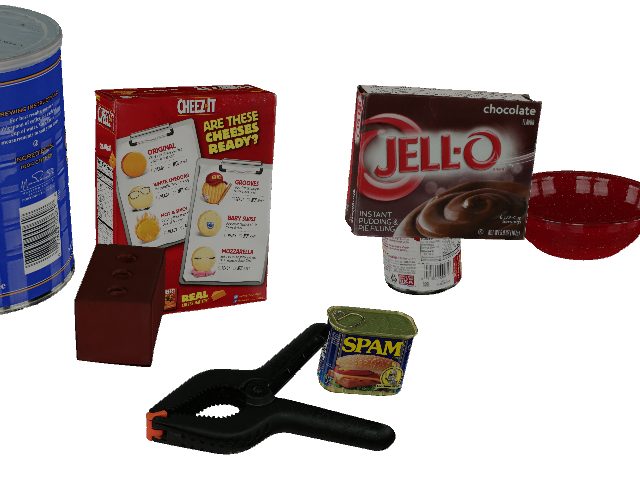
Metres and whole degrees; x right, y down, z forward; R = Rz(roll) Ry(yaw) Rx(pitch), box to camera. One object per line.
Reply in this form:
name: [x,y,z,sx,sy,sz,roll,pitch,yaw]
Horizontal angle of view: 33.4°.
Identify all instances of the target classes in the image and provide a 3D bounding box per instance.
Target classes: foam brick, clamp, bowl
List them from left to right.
foam brick: [-0.139,0.044,0.748,0.053,0.051,0.078,4,29,-3]
clamp: [-0.048,0.149,0.946,0.209,0.036,0.165,-14,38,-25]
bowl: [0.267,-0.022,1.104,0.162,0.055,0.162,-2,23,0]

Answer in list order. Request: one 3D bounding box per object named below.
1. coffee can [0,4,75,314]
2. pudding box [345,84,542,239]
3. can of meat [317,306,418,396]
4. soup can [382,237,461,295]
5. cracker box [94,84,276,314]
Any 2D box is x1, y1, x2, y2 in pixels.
coffee can: [-0.187,-0.045,0.572,0.103,0.140,0.103,3,28,-2]
pudding box: [0.075,-0.049,0.667,0.113,0.090,0.039,1,19,-9]
can of meat: [0.051,0.127,1.212,0.102,0.084,0.057,6,24,-12]
soup can: [0.085,-0.013,0.899,0.068,0.102,0.068,-4,23,2]
cracker box: [-0.133,-0.040,1.035,0.163,0.214,0.072,-7,19,-29]
